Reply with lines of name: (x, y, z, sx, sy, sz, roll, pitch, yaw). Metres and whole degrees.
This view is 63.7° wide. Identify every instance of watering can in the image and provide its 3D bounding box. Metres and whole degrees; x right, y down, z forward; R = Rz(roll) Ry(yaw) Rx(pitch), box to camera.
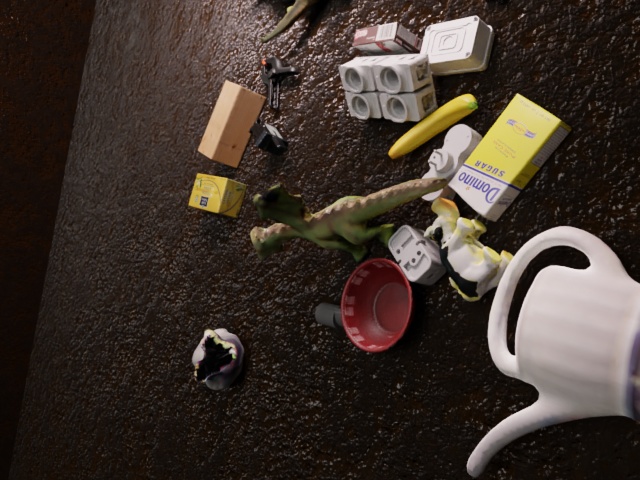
watering can: (0.305, 0.157, 0.632, 0.225, 0.103, 0.349, 11, 85, 48)

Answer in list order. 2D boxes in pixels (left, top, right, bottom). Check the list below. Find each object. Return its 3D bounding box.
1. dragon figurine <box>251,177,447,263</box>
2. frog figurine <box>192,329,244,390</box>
dragon figurine: (0.003, -0.046, 0.912, 0.404, 0.242, 0.124, -36, 53, 51)
frog figurine: (-0.239, 0.281, 1.211, 0.157, 0.123, 0.139, 113, 147, -69)
